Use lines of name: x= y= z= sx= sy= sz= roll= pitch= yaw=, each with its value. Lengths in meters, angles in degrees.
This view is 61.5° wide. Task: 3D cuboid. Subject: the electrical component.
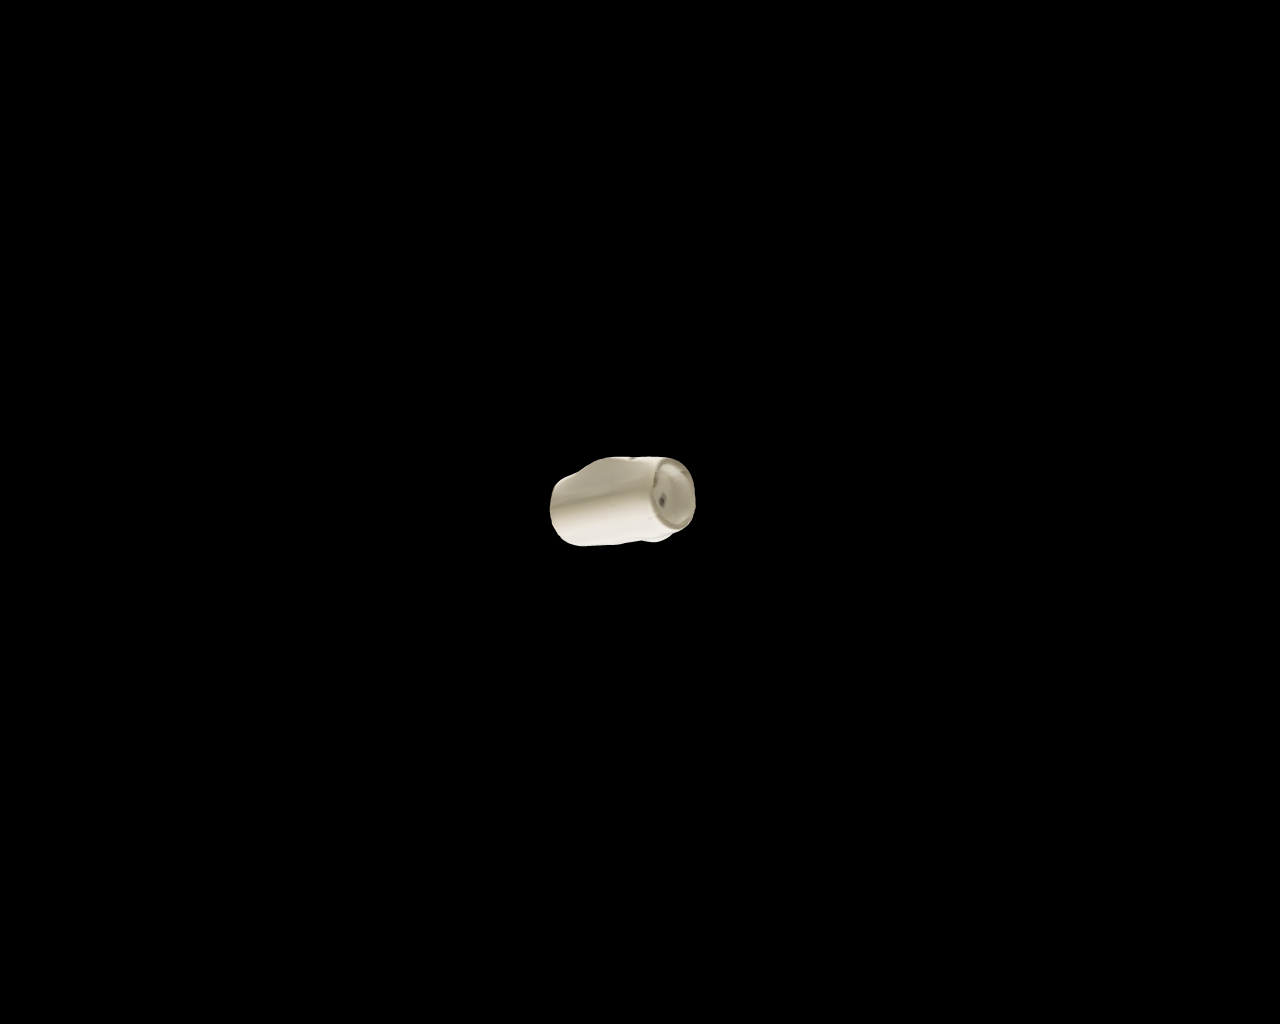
electrical component: x=0.001 y=-0.003 z=0.650 sx=0.077 sy=0.043 sz=0.079 roll=-11 pitch=-17 yaw=37
